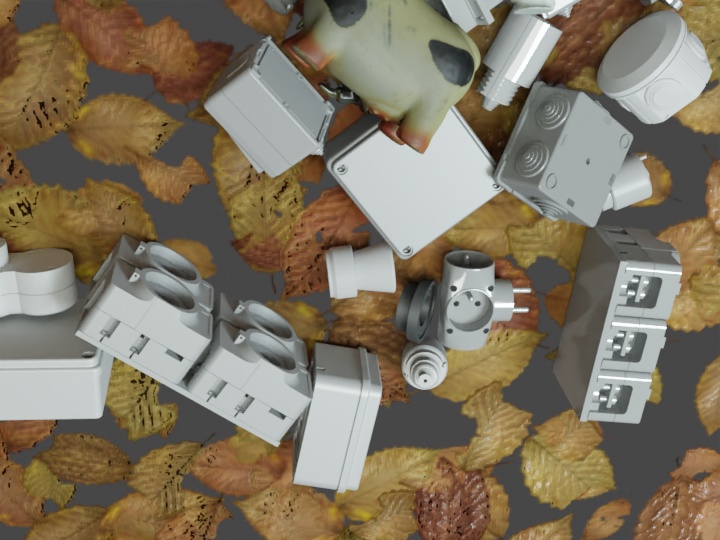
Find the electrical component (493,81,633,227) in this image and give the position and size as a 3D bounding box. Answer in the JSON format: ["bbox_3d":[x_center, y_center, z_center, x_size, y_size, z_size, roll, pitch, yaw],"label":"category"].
[{"bbox_3d":[0.164,-0.090,0.855,0.100,0.048,0.099,27,85,-42],"label":"electrical component"}]

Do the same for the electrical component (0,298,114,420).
[{"bbox_3d":[-0.260,0.071,0.876,0.109,0.108,0.056,0,116,-7],"label":"electrical component"}]

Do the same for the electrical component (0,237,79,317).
[{"bbox_3d":[-0.302,-0.004,0.868,0.138,0.052,0.073,-4,114,-5],"label":"electrical component"}]

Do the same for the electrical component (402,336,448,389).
[{"bbox_3d":[0.056,0.085,0.938,0.040,0.078,0.040,1,102,2],"label":"electrical component"}]

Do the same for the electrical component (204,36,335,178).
[{"bbox_3d":[-0.068,-0.119,0.835,0.061,0.061,0.096,-31,115,28],"label":"electrical component"}]

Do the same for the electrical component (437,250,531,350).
[{"bbox_3d":[0.109,0.026,0.933,0.079,0.044,0.077,0,113,-7],"label":"electrical component"}]

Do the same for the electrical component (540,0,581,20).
[{"bbox_3d":[0.146,-0.238,0.812,0.061,0.061,0.096,-30,114,7],"label":"electrical component"}]

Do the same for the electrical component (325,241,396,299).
[{"bbox_3d":[0.000,0.000,0.909,0.055,0.045,0.045,-7,114,-3],"label":"electrical component"}]

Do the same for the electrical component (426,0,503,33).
[{"bbox_3d":[0.060,-0.242,0.798,0.063,0.079,0.121,-38,114,-13],"label":"electrical component"}]

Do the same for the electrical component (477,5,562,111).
[{"bbox_3d":[0.121,-0.163,0.852,0.043,0.043,0.081,24,109,-16],"label":"electrical component"}]

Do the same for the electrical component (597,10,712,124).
[{"bbox_3d":[0.232,-0.159,0.847,0.051,0.080,0.080,36,105,-25],"label":"electrical component"}]

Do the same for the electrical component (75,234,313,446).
[{"bbox_3d":[-0.130,0.053,0.884,0.186,0.105,0.060,32,106,-19],"label":"electrical component"}]

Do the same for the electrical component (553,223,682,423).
[{"bbox_3d":[0.223,0.046,0.930,0.062,0.089,0.150,5,113,-9],"label":"electrical component"}]

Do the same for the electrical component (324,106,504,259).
[{"bbox_3d":[0.044,-0.084,0.871,0.109,0.056,0.108,-36,113,9],"label":"electrical component"}]

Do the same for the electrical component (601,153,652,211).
[{"bbox_3d":[0.208,-0.069,0.905,0.078,0.040,0.040,-21,114,3],"label":"electrical component"}]

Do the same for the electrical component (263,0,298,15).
[{"bbox_3d":[-0.052,-0.226,0.805,0.062,0.048,0.048,-40,112,4],"label":"electrical component"}]

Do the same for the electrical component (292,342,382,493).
[{"bbox_3d":[-0.021,0.129,0.945,0.057,0.078,0.113,10,112,-8],"label":"electrical component"}]
